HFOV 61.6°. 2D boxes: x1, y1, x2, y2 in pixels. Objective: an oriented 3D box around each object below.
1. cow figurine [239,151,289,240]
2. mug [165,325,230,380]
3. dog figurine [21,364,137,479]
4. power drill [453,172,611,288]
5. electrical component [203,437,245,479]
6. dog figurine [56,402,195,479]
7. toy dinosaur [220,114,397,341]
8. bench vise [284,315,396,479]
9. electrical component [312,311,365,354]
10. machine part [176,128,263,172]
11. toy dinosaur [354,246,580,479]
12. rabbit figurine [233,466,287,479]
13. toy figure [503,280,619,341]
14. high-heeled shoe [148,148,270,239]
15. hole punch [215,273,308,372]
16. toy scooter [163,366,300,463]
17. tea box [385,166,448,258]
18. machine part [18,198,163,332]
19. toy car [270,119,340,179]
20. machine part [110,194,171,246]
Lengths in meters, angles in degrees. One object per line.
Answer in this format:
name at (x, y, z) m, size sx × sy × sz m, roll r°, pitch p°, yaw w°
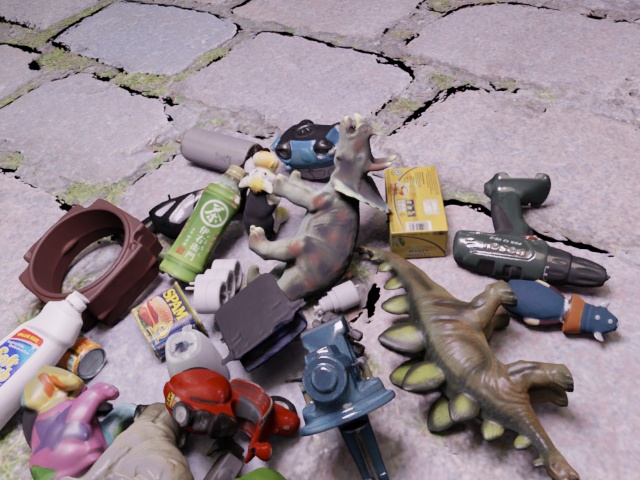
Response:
cow figurine at (-0.105, -0.070, 0.944) m, size 0.068 × 0.167 × 0.098 m, roll 13°, pitch 49°, yaw 14°
mug at (-0.180, 0.168, 0.772) m, size 0.081 × 0.107 × 0.110 m, roll -11°, pitch 48°, yaw -3°
dog figurine at (-0.342, 0.287, 0.690) m, size 0.192 × 0.108 × 0.219 m, roll 10°, pitch 52°, yaw 17°
power drill at (0.343, -0.015, 0.886) m, size 0.232 × 0.085 × 0.207 m, roll 5°, pitch 55°, yaw 17°
electrical component at (-0.136, 0.295, 0.673) m, size 0.045 × 0.078 × 0.102 m, roll 37°, pitch 63°, yaw 0°
dog figurine at (-0.186, 0.264, 0.647) m, size 0.173 × 0.121 × 0.190 m, roll 5°, pitch 21°, yaw 17°
toy dinosaur at (-0.005, 0.001, 0.877) m, size 0.192 × 0.131 × 0.404 m, roll 18°, pitch 83°, yaw 13°
bench vise at (0.038, 0.218, 0.668) m, size 0.129 × 0.223 × 0.240 m, roll -22°, pitch 77°, yaw -7°
electrical component at (0.025, 0.134, 0.798) m, size 0.094 × 0.063 × 0.021 m, roll 25°, pitch 56°, yaw 30°
machine part at (-0.206, -0.184, 1.132) m, size 0.243 × 0.079 × 0.079 m, roll 19°, pitch 53°, yaw 24°
toy dinosaur at (0.183, 0.134, 0.749) m, size 0.199 × 0.104 × 0.472 m, roll -21°, pitch 39°, yaw -5°
rabbit figurine at (-0.040, 0.335, 0.577) m, size 0.121 × 0.159 × 0.170 m, roll -28°, pitch 63°, yaw -30°
toy figure at (0.348, 0.100, 0.782) m, size 0.155 × 0.064 × 0.058 m, roll 18°, pitch 14°, yaw 18°
high-heeled shoe at (-0.207, -0.099, 1.024) m, size 0.145 × 0.086 × 0.249 m, roll 27°, pitch 69°, yaw 6°
hole punch at (-0.076, 0.128, 0.777) m, size 0.142 × 0.092 × 0.116 m, roll -35°, pitch 36°, yaw -3°
toy scooter at (-0.110, 0.222, 0.669) m, size 0.184 × 0.075 × 0.135 m, roll 18°, pitch 8°, yaw -10°
tea box at (0.166, -0.051, 0.949) m, size 0.098 × 0.068 × 0.170 m, roll -2°, pitch 45°, yaw 7°
machine part at (-0.393, 0.037, 0.925) m, size 0.201 × 0.087 × 0.201 m, roll 27°, pitch 65°, yaw 30°
toy car at (-0.008, -0.174, 1.069) m, size 0.162 × 0.102 × 0.109 m, roll 9°, pitch 45°, yaw 32°
machine part at (-0.330, -0.032, 1.037) m, size 0.084 × 0.039 × 0.139 m, roll 22°, pitch 56°, yaw 38°
